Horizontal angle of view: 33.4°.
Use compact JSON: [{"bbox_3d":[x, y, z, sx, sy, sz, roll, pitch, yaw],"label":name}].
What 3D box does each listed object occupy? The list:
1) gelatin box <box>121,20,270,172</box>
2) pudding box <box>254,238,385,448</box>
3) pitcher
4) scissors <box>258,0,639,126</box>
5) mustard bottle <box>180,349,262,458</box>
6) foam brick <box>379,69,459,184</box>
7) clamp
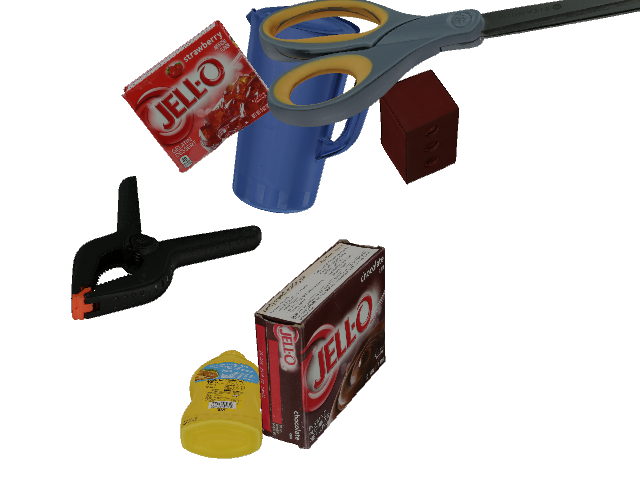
[{"bbox_3d":[-0.088,-0.105,0.780,0.089,0.073,0.030,-35,19,5],"label":"gelatin box"},{"bbox_3d":[0.003,0.062,0.677,0.039,0.090,0.113,12,31,24],"label":"pudding box"},{"bbox_3d":[-0.030,-0.158,1.314,0.144,0.243,0.149,5,23,-16],"label":"pitcher"},{"bbox_3d":[0.059,-0.090,0.520,0.202,0.096,0.016,5,-38,21],"label":"scissors"},{"bbox_3d":[-0.116,0.192,1.326,0.096,0.058,0.191,0,25,1],"label":"mustard bottle"},{"bbox_3d":[0.085,-0.098,0.925,0.053,0.051,0.078,-24,-31,-9],"label":"foam brick"},{"bbox_3d":[-0.179,0.007,1.033,0.165,0.036,0.209,26,38,23],"label":"clamp"}]
